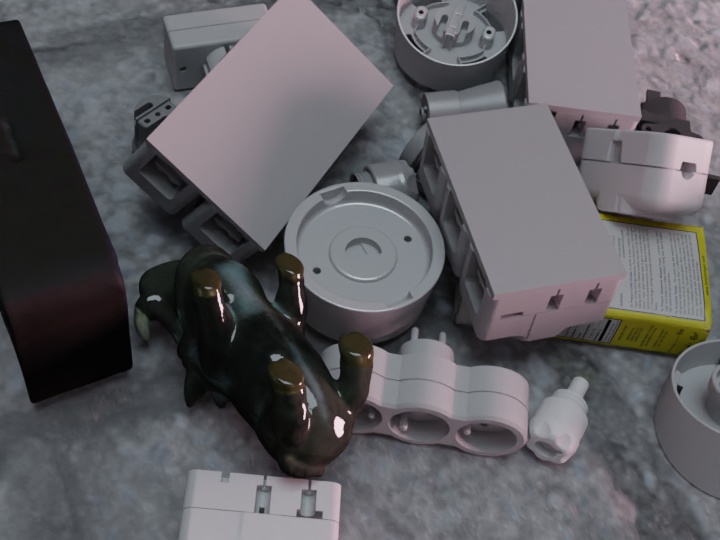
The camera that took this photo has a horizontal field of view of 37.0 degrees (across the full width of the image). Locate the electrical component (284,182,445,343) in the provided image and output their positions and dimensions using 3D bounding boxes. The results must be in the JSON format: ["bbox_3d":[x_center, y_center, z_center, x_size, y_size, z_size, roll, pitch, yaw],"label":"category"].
[{"bbox_3d":[0.000,0.000,0.739,0.108,0.060,0.108,4,54,-6],"label":"electrical component"}]

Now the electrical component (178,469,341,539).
[{"bbox_3d":[-0.059,0.156,0.626,0.089,0.050,0.055,6,54,-4],"label":"electrical component"}]

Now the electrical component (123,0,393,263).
[{"bbox_3d":[-0.072,-0.103,0.775,0.105,0.060,0.186,44,55,-13],"label":"electrical component"}]

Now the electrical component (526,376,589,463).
[{"bbox_3d":[0.134,0.095,0.708,0.035,0.035,0.061,29,53,12],"label":"electrical component"}]

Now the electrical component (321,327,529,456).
[{"bbox_3d":[0.042,0.069,0.701,0.138,0.052,0.073,10,54,-1],"label":"electrical component"}]

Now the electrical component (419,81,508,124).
[{"bbox_3d":[0.080,-0.126,0.854,0.065,0.044,0.044,-6,56,-6],"label":"electrical component"}]

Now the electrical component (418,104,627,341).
[{"bbox_3d":[0.103,-0.032,0.723,0.089,0.061,0.150,-9,55,-12],"label":"electrical component"}]

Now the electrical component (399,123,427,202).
[{"bbox_3d":[0.063,-0.080,0.816,0.055,0.048,0.066,39,58,9],"label":"electrical component"}]

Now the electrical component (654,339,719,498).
[{"bbox_3d":[0.250,0.097,0.720,0.099,0.064,0.099,1,42,-1],"label":"electrical component"}]

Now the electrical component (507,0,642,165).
[{"bbox_3d":[0.171,-0.163,0.880,0.089,0.061,0.150,7,54,-4],"label":"electrical component"}]

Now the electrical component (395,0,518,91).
[{"bbox_3d":[0.077,-0.198,0.889,0.099,0.064,0.099,4,54,-6],"label":"electrical component"}]

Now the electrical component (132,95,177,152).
[{"bbox_3d":[-0.149,-0.101,0.798,0.040,0.046,0.040,4,55,-6],"label":"electrical component"}]

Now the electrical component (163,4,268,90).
[{"bbox_3d":[-0.106,-0.163,0.848,0.083,0.047,0.075,-12,58,-16],"label":"electrical component"}]

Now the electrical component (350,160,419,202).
[{"bbox_3d":[0.009,-0.056,0.792,0.062,0.043,0.043,-11,57,-14],"label":"electrical component"}]

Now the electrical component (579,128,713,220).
[{"bbox_3d":[0.205,-0.069,0.784,0.054,0.095,0.059,5,97,-26],"label":"electrical component"}]
